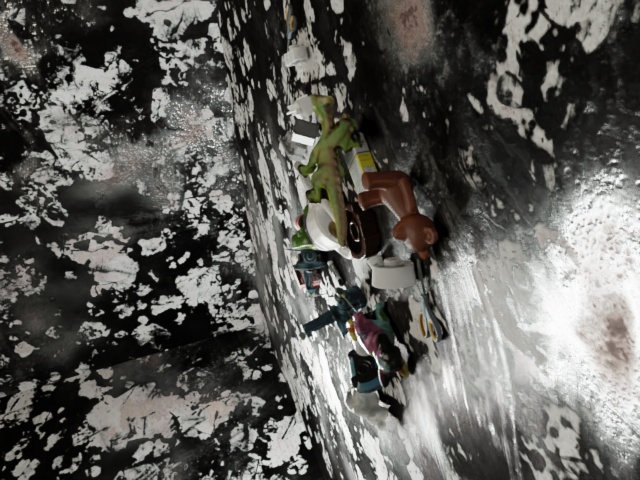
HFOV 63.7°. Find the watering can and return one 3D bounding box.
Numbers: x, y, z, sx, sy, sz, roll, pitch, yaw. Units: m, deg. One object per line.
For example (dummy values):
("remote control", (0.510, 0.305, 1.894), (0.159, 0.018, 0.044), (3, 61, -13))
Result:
("watering can", (0.005, -0.083, 1.653), (0.348, 0.105, 0.222), (57, 161, 2))

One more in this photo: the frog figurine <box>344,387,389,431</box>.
("frog figurine", (0.157, 0.547, 1.679), (0.161, 0.122, 0.137), (64, -165, 14))

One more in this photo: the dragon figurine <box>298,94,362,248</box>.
("dragon figurine", (0.042, -0.209, 1.336), (0.237, 0.122, 0.418), (118, 139, -53))
